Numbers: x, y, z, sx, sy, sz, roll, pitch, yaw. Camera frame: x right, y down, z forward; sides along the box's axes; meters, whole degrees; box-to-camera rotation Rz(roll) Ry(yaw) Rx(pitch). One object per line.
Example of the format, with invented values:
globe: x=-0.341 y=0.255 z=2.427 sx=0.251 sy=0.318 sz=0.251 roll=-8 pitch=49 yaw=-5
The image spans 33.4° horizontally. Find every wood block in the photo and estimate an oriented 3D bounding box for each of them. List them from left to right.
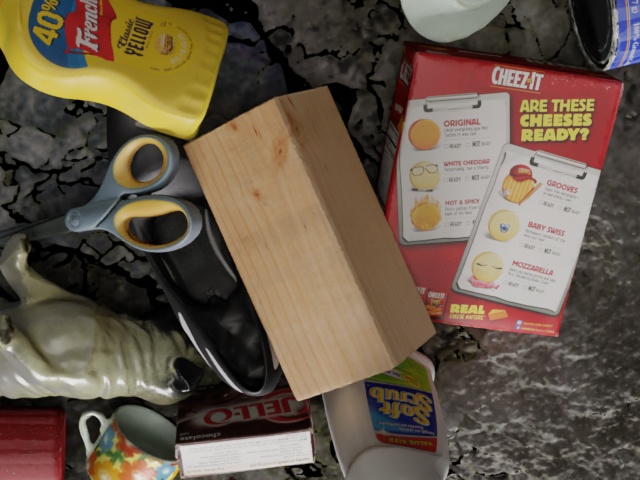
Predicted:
wood block: x=-0.006 y=0.001 z=0.793 sx=0.090 sy=0.090 sz=0.206 roll=-23 pitch=92 yaw=30

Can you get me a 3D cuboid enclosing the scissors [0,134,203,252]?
scissors: x=-0.176 y=-0.035 z=0.809 sx=0.202 sy=0.016 sz=0.096 roll=5 pitch=97 yaw=27

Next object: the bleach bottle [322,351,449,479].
bleach bottle: x=0.059 y=0.156 z=0.816 sx=0.102 sy=0.251 sz=0.068 roll=23 pitch=106 yaw=-13

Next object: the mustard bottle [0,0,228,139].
mustard bottle: x=-0.168 y=-0.144 z=0.772 sx=0.191 sy=0.058 sz=0.096 roll=17 pitch=63 yaw=-10

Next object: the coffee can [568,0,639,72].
coffee can: x=0.266 y=-0.189 z=0.789 sx=0.140 sy=0.103 sz=0.103 roll=-12 pitch=111 yaw=-1

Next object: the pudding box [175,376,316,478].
pudding box: x=-0.062 y=0.154 z=0.889 sx=0.113 sy=0.090 sz=0.039 roll=-8 pitch=111 yaw=-2

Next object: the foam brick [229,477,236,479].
foam brick: x=-0.080 y=0.264 z=0.949 sx=0.053 sy=0.051 sz=0.078 roll=35 pitch=103 yaw=-17

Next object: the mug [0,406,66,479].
mug: x=-0.255 y=0.186 z=0.890 sx=0.081 sy=0.093 sz=0.117 roll=2 pitch=141 yaw=-11

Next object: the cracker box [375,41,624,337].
cracker box: x=0.129 y=-0.039 z=0.848 sx=0.164 sy=0.072 sz=0.214 roll=7 pitch=108 yaw=-9
